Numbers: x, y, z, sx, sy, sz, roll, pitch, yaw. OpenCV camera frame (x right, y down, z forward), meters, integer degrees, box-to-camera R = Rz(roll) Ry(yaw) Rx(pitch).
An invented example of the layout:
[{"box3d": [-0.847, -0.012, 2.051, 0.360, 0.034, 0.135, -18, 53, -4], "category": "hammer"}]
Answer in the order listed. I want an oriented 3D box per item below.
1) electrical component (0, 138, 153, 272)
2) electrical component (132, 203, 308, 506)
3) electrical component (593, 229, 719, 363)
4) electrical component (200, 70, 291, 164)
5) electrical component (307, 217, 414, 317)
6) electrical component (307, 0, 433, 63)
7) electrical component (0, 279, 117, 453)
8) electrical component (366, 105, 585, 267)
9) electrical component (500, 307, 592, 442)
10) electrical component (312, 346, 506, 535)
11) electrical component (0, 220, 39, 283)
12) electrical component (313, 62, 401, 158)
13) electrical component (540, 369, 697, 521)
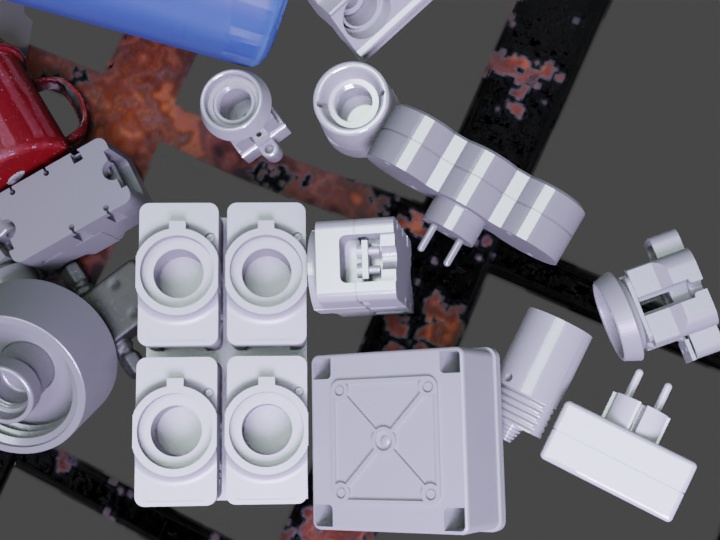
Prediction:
[{"box3d": [-0.192, -0.042, 0.728, 0.089, 0.056, 0.050, -29, 78, 4], "category": "electrical component"}, {"box3d": [-0.086, 0.053, 0.683, 0.105, 0.060, 0.186, 0, 81, -4], "category": "electrical component"}, {"box3d": [0.178, 0.022, 0.656, 0.057, 0.058, 0.078, -20, 79, 3], "category": "electrical component"}, {"box3d": [-0.079, -0.105, 0.719, 0.048, 0.055, 0.066, -36, 78, 3], "category": "electrical component"}, {"box3d": [0.000, 0.000, 0.672, 0.056, 0.089, 0.050, -3, 81, 9], "category": "electrical component"}, {"box3d": [0.021, -0.208, 0.710, 0.121, 0.078, 0.063, -42, 48, 1], "category": "electrical component"}, {"box3d": [-0.218, 0.066, 0.691, 0.108, 0.060, 0.108, 3, 112, 6], "category": "electrical component"}, {"box3d": [0.064, -0.039, 0.679, 0.138, 0.052, 0.073, 30, 87, 3], "category": "electrical component"}, {"box3d": [0.107, 0.069, 0.668, 0.043, 0.043, 0.081, 26, 87, 12], "category": "electrical component"}, {"box3d": [0.029, 0.103, 0.652, 0.109, 0.056, 0.108, -6, 80, 32], "category": "electrical component"}, {"box3d": [-0.253, 0.002, 0.738, 0.066, 0.048, 0.055, -45, 70, 1], "category": "electrical component"}, {"box3d": [-0.002, -0.107, 0.710, 0.055, 0.047, 0.055, -1, 81, 10], "category": "electrical component"}, {"box3d": [0.163, 0.098, 0.652, 0.083, 0.047, 0.075, 26, 86, 12], "category": "electrical component"}]
